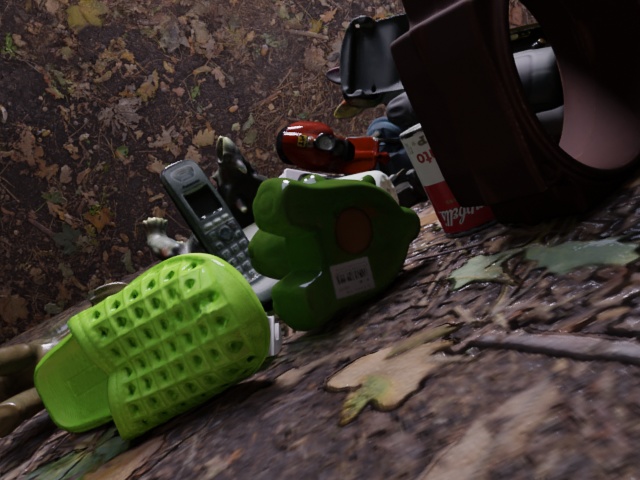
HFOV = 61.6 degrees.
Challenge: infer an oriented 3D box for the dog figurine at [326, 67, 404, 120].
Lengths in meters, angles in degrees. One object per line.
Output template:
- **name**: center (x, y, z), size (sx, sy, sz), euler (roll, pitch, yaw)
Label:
- **dog figurine**: center (0.126, -0.272, 0.936), size (0.219, 0.108, 0.191), euler (-9, 10, 10)

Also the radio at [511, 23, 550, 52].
- **radio**: center (0.278, -0.235, 0.763), size (0.229, 0.131, 0.073), euler (-20, -34, -28)

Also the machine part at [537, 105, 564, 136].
- **machine part**: center (0.284, -0.153, 0.588), size (0.079, 0.079, 0.243), euler (-27, 8, 7)

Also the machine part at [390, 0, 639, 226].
- **machine part**: center (0.167, -0.129, 0.404), size (0.201, 0.201, 0.087), euler (-33, 14, -29)

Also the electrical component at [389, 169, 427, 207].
- **electrical component**: center (0.108, -0.068, 0.739), size (0.078, 0.045, 0.102), euler (-29, 9, -15)

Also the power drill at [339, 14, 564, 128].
- **power drill**: center (0.113, -0.156, 0.542), size (0.232, 0.086, 0.207), euler (4, -5, 43)

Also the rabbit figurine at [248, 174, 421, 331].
- **rabbit figurine**: center (-0.002, -0.007, 0.490), size (0.159, 0.121, 0.170), euler (-25, 9, -27)

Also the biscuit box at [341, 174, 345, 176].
- **biscuit box**: center (-0.022, -0.050, 0.981), size (0.203, 0.062, 0.059), euler (-31, 8, -17)

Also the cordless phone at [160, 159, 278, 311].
- **cordless phone**: center (-0.087, -0.018, 0.604), size (0.146, 0.184, 0.089), euler (-36, 7, -40)

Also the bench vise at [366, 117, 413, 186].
- **bench vise**: center (0.163, -0.177, 0.975), size (0.240, 0.128, 0.224), euler (-39, 16, -32)

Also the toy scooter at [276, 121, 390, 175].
- **toy scooter**: center (0.029, -0.139, 0.845), size (0.135, 0.075, 0.184), euler (11, 3, 39)

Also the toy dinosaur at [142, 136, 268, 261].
- **toy dinosaur**: center (-0.176, 0.015, 0.824), size (0.131, 0.192, 0.404), euler (4, -49, -43)

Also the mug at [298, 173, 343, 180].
- **mug**: center (0.019, -0.069, 0.854), size (0.080, 0.110, 0.107), euler (-63, -17, 19)

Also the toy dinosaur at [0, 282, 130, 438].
- **toy dinosaur**: center (-0.226, 0.101, 0.621), size (0.471, 0.105, 0.198), euler (-20, 2, -19)
